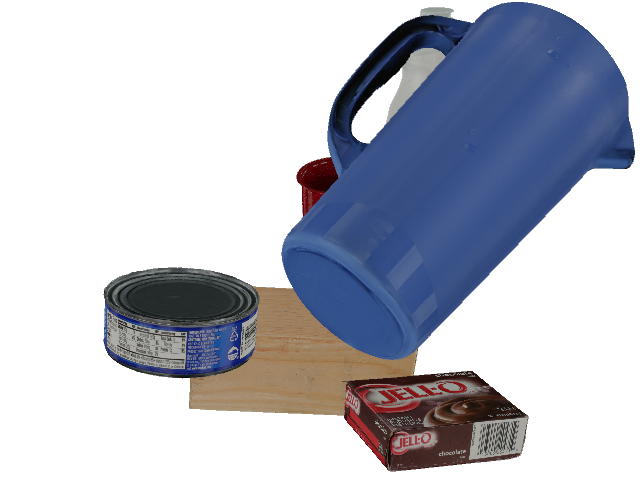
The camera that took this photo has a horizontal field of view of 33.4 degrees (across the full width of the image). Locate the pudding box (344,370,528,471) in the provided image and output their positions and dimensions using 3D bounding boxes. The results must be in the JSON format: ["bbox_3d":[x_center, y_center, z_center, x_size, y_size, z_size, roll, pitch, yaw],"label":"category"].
[{"bbox_3d":[0.085,0.134,0.805,0.113,0.039,0.090,0,16,-21],"label":"pudding box"}]

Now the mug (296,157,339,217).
[{"bbox_3d":[0.028,-0.043,1.203,0.093,0.081,0.117,19,36,31],"label":"mug"}]

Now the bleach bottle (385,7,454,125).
[{"bbox_3d":[0.094,-0.083,0.973,0.102,0.251,0.068,-11,23,-27],"label":"bleach bottle"}]

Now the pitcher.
[{"bbox_3d":[0.080,-0.045,0.714,0.242,0.145,0.149,-45,29,-25],"label":"pitcher"}]

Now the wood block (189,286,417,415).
[{"bbox_3d":[-0.019,0.106,1.022,0.206,0.090,0.091,3,28,-5],"label":"wood block"}]

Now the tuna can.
[{"bbox_3d":[-0.077,0.045,0.594,0.086,0.034,0.086,4,17,-2],"label":"tuna can"}]
